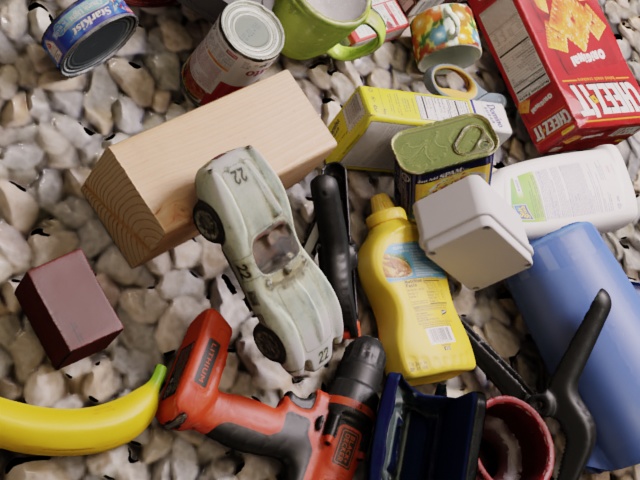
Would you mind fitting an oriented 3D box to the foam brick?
[{"bbox_3d":[-0.207,0.057,0.879,0.052,0.051,0.078,-24,81,-34],"label":"foam brick"}]

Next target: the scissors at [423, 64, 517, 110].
[{"bbox_3d":[0.193,-0.141,1.214,0.201,0.016,0.096,17,76,-34],"label":"scissors"}]

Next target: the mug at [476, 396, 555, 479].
[{"bbox_3d":[0.149,0.207,0.990,0.093,0.082,0.117,51,54,0],"label":"mug"}]

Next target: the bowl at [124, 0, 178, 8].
[{"bbox_3d":[-0.179,-0.315,1.064,0.161,0.055,0.162,12,63,-25],"label":"bowl"}]

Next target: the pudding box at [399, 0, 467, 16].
[{"bbox_3d":[0.129,-0.318,1.248,0.113,0.039,0.090,-21,79,-36],"label":"pudding box"}]

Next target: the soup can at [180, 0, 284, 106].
[{"bbox_3d":[-0.085,-0.176,1.024,0.068,0.102,0.068,12,62,-25],"label":"soup can"}]

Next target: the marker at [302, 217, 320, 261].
[{"bbox_3d":[-0.007,0.001,1.036,0.020,0.020,0.121,34,56,-12],"label":"marker"}]

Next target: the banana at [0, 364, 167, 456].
[{"bbox_3d":[-0.211,0.140,0.851,0.197,0.037,0.070,0,51,-30],"label":"banana"}]

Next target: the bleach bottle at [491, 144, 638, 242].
[{"bbox_3d":[0.227,-0.047,1.164,0.250,0.068,0.102,-5,71,-29],"label":"bleach bottle"}]

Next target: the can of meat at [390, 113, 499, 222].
[{"bbox_3d":[0.123,-0.070,1.063,0.102,0.084,0.057,-16,54,-7],"label":"can of meat"}]

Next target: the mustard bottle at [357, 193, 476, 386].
[{"bbox_3d":[0.084,0.044,1.042,0.096,0.058,0.191,-3,69,-37],"label":"mustard bottle"}]

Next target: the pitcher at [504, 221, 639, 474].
[{"bbox_3d":[0.297,0.103,1.092,0.149,0.145,0.243,-8,67,-55],"label":"pitcher"}]

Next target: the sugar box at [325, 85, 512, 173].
[{"bbox_3d":[0.099,-0.109,1.100,0.175,0.093,0.048,1,60,-30],"label":"sugar box"}]

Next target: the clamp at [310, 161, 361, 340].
[{"bbox_3d":[0.015,0.011,0.986,0.039,0.120,0.171,-7,91,13],"label":"clamp"}]

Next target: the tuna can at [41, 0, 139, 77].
[{"bbox_3d":[-0.209,-0.188,0.970,0.086,0.086,0.034,-35,86,-36],"label":"tuna can"}]

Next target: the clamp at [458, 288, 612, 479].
[{"bbox_3d":[0.223,0.151,1.034,0.036,0.165,0.210,2,72,-64],"label":"clamp"}]

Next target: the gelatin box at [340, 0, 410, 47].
[{"bbox_3d":[0.046,-0.250,1.175,0.089,0.030,0.073,-25,80,-36],"label":"gelatin box"}]

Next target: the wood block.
[{"bbox_3d":[-0.098,-0.067,0.974,0.205,0.090,0.091,-30,85,-35],"label":"wood block"}]

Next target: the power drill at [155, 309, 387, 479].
[{"bbox_3d":[-0.036,0.135,0.934,0.187,0.057,0.184,29,58,-15],"label":"power drill"}]

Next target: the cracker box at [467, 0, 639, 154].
[{"bbox_3d":[0.285,-0.215,1.256,0.163,0.072,0.214,-10,72,-41],"label":"cracker box"}]
